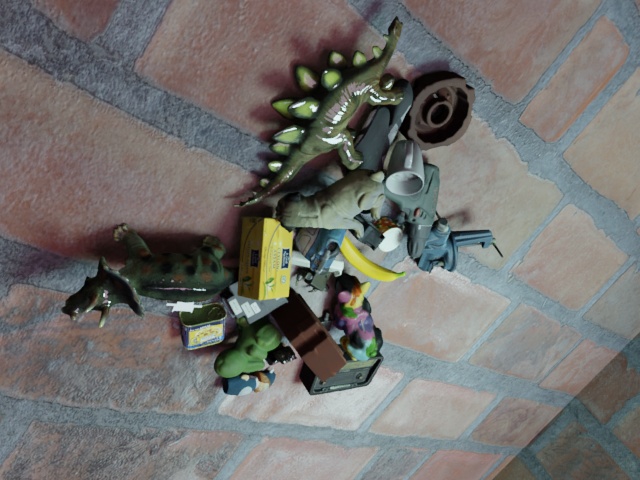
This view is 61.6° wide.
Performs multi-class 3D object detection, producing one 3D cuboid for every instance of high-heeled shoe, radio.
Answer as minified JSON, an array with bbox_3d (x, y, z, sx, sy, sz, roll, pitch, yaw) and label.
[{"bbox_3d":[0.121,-0.228,1.155,0.086,0.145,0.248,23,143,-11],"label":"high-heeled shoe"},{"bbox_3d":[0.061,0.372,1.561,0.229,0.073,0.131,2,122,-32],"label":"radio"}]

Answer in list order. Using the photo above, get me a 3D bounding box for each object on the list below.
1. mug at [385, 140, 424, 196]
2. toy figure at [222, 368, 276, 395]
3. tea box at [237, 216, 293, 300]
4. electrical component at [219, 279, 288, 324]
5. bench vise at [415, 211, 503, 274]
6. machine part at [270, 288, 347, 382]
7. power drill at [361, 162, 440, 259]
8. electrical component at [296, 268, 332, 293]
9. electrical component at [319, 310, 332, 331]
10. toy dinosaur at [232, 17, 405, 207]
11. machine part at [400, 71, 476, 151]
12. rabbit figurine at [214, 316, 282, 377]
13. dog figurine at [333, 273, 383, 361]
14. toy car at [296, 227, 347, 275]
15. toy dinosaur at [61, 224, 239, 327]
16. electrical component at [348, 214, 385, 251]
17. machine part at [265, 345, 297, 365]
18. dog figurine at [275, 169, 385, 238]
[{"bbox_3d":[0.181,-0.167,1.142,0.081,0.107,0.109,1,146,9],"label":"mug"},{"bbox_3d":[-0.183,0.380,1.434,0.154,0.058,0.064,2,161,-35],"label":"toy figure"},{"bbox_3d":[-0.114,0.036,1.129,0.098,0.068,0.169,-2,95,-53],"label":"tea box"},{"bbox_3d":[-0.156,0.119,1.219,0.134,0.058,0.114,-27,112,-11],"label":"electrical component"},{"bbox_3d":[0.349,0.002,1.402,0.241,0.129,0.223,-6,137,-6],"label":"bench vise"},{"bbox_3d":[-0.029,0.225,1.301,0.087,0.201,0.201,-37,135,-4],"label":"machine part"},{"bbox_3d":[0.188,-0.077,1.250,0.207,0.086,0.231,12,98,-26],"label":"power drill"},{"bbox_3d":[-0.015,0.090,1.317,0.102,0.045,0.078,30,76,-45],"label":"electrical component"},{"bbox_3d":[-0.001,0.230,1.448,0.063,0.021,0.093,-5,127,-28],"label":"electrical component"},{"bbox_3d":[0.005,-0.227,1.044,0.198,0.105,0.471,23,111,-34],"label":"toy dinosaur"},{"bbox_3d":[0.254,-0.282,1.176,0.179,0.056,0.179,-15,132,-17],"label":"machine part"},{"bbox_3d":[-0.185,0.259,1.296,0.170,0.121,0.159,-43,158,-16],"label":"rabbit figurine"},{"bbox_3d":[0.094,0.190,1.374,0.108,0.192,0.219,-19,147,-10],"label":"dog figurine"},{"bbox_3d":[-0.002,-0.004,1.198,0.103,0.162,0.109,26,135,-1],"label":"toy car"},{"bbox_3d":[-0.274,0.071,1.038,0.405,0.192,0.131,0,126,-30],"label":"toy dinosaur"},{"bbox_3d":[0.095,-0.030,1.265,0.047,0.075,0.119,-49,138,10],"label":"electrical component"},{"bbox_3d":[-0.100,0.298,1.386,0.084,0.039,0.139,-13,172,-17],"label":"machine part"},{"bbox_3d":[0.020,-0.085,1.087,0.190,0.121,0.172,4,126,-33],"label":"dog figurine"}]
